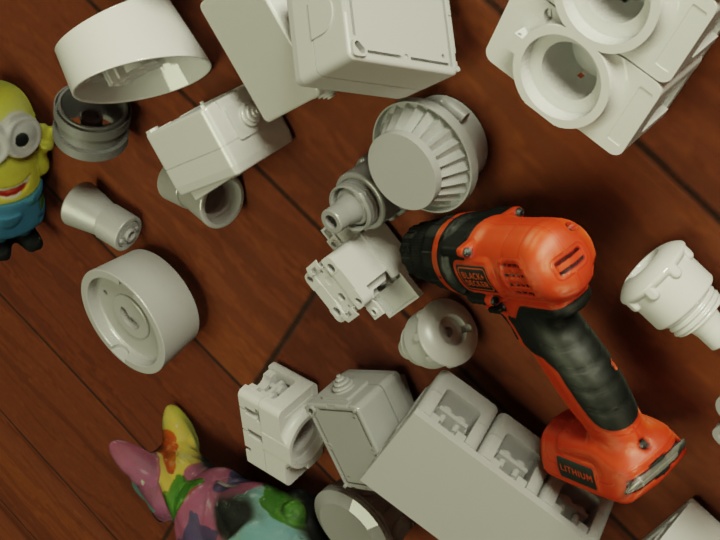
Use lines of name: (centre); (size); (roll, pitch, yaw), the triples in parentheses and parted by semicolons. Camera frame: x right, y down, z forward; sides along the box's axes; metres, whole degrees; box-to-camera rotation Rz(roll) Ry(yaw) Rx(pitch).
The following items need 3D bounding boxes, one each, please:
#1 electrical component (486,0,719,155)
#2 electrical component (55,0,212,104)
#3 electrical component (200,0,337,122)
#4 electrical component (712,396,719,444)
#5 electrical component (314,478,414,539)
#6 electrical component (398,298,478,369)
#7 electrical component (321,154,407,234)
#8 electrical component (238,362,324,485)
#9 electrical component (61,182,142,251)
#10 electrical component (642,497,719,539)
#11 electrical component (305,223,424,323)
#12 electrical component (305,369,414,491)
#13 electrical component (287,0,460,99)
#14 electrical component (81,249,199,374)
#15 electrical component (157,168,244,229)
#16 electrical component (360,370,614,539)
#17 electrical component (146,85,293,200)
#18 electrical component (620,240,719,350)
electrical component: (0.131, -0.139, 0.512); (0.089, 0.062, 0.150); (41, 140, 14)
electrical component: (-0.165, -0.153, 0.773); (0.099, 0.099, 0.064); (-23, 95, 51)
electrical component: (-0.047, -0.150, 0.679); (0.099, 0.048, 0.100); (60, 155, -10)
electrical component: (0.232, 0.066, 0.575); (0.058, 0.057, 0.078); (47, 141, 6)
electrical component: (0.005, 0.208, 0.920); (0.080, 0.051, 0.080); (26, 135, 29)
electrical component: (0.049, 0.049, 0.757); (0.048, 0.048, 0.062); (55, 149, -3)
electrical component: (0.000, -0.046, 0.716); (0.048, 0.062, 0.048); (26, 135, 29)
electrical component: (-0.065, 0.135, 0.932); (0.056, 0.050, 0.089); (24, 135, 31)
electrical component: (-0.229, -0.046, 0.965); (0.065, 0.044, 0.044); (30, 137, 19)
electrical component: (0.199, 0.212, 0.707); (0.057, 0.078, 0.113); (43, 141, 15)
electrical component: (0.000, 0.000, 0.752); (0.081, 0.064, 0.042); (52, 141, 1)
electrical component: (0.008, 0.117, 0.836); (0.062, 0.061, 0.096); (-4, 116, 48)
electrical component: (0.010, -0.136, 0.617); (0.061, 0.096, 0.061); (-16, 78, 50)
electrical component: (-0.193, 0.032, 0.972); (0.108, 0.060, 0.108); (26, 135, 29)
electrical component: (-0.129, -0.063, 0.851); (0.065, 0.044, 0.044); (25, 134, 37)
electrical component: (0.091, 0.151, 0.758); (0.150, 0.061, 0.089); (36, 131, 4)
electrical component: (-0.096, -0.094, 0.775); (0.096, 0.062, 0.061); (-12, 110, 49)
electrical component: (0.181, 0.018, 0.601); (0.062, 0.048, 0.048); (43, 141, 0)
